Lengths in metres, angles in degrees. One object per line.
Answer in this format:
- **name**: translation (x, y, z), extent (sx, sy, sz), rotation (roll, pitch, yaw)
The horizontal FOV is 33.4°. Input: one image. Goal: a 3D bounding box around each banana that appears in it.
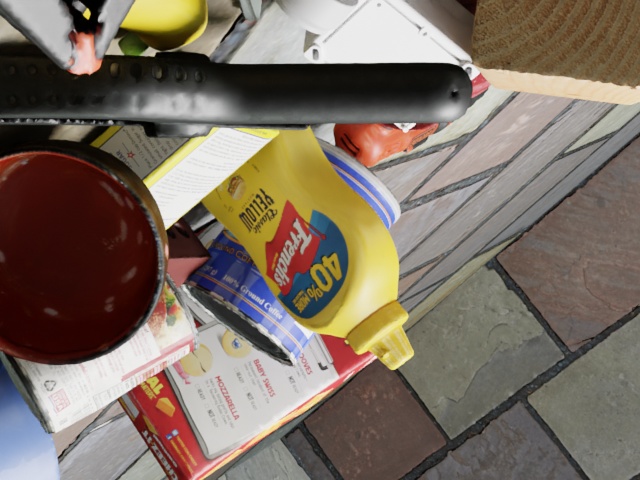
- **banana**: translation (-0.092, -0.094, 0.408), extent (0.070, 0.037, 0.197), rotation (-30, 170, 18)

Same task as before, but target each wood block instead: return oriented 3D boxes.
- **wood block**: translation (0.133, -0.120, 0.546), extent (0.206, 0.091, 0.090), rotation (-25, 124, -78)

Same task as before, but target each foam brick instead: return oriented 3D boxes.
- **foam brick**: translation (-0.120, 0.008, 0.717), extent (0.051, 0.053, 0.078), rotation (-40, 169, 14)

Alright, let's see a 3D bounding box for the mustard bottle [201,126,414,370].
- **mustard bottle**: translation (-0.005, 0.001, 0.679), extent (0.058, 0.192, 0.096), rotation (-25, 163, -47)

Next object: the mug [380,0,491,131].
- **mug**: translation (0.074, -0.133, 0.676), extent (0.081, 0.093, 0.117), rotation (-30, 147, -55)

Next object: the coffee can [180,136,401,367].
- **coffee can**: translation (-0.021, 0.007, 0.787), extent (0.140, 0.103, 0.103), rotation (-54, 173, -14)

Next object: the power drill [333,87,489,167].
- **power drill**: translation (0.110, -0.141, 0.808), extent (0.184, 0.057, 0.188), rotation (-35, 169, -41)

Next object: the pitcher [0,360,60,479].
- **pitcher**: translation (-0.285, 0.147, 0.619), extent (0.242, 0.149, 0.145), rotation (-21, 176, -45)

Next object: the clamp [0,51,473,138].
- **clamp**: translation (-0.061, -0.063, 0.474), extent (0.209, 0.036, 0.165), rotation (-2, -176, -19)

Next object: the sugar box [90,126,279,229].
- **sugar box**: translation (-0.112, -0.028, 0.617), extent (0.176, 0.048, 0.093), rotation (-36, 169, 13)

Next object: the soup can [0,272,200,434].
- **soup can**: translation (-0.131, 0.061, 0.631), extent (0.102, 0.068, 0.069), rotation (-30, 167, -20)

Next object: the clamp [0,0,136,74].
- **clamp**: translation (-0.079, -0.119, 0.295), extent (0.120, 0.039, 0.172), rotation (-17, 139, -38)

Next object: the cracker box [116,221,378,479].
- **cracker box**: translation (-0.068, 0.075, 0.861), extent (0.213, 0.164, 0.072), rotation (-32, 170, -26)

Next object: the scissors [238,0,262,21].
- **scissors**: translation (-0.050, -0.133, 0.456), extent (0.096, 0.016, 0.202), rotation (-31, 167, -22)
